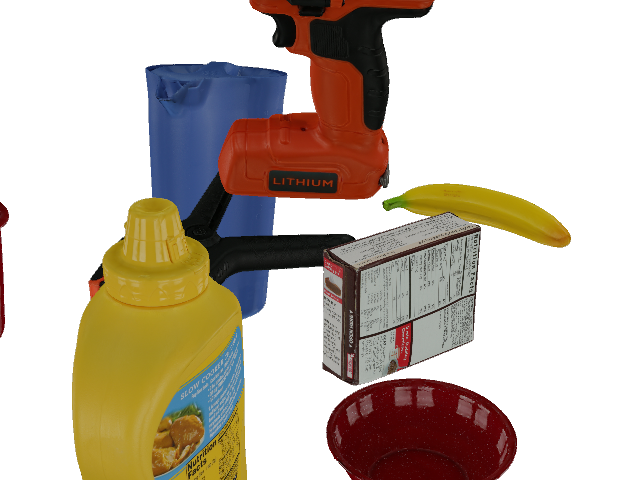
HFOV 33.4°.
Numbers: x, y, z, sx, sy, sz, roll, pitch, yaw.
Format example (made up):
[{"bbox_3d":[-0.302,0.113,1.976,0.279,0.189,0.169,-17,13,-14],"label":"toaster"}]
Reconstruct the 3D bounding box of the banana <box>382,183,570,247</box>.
[{"bbox_3d":[0.168,-0.028,1.113,0.198,0.037,0.069,11,38,23],"label":"banana"}]

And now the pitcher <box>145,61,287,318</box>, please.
[{"bbox_3d":[-0.097,-0.052,1.040,0.149,0.243,0.145,-2,15,-17],"label":"pitcher"}]

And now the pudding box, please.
[{"bbox_3d":[0.055,0.038,0.715,0.113,0.090,0.039,-18,29,-35],"label":"pudding box"}]

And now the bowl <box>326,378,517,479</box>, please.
[{"bbox_3d":[0.085,0.186,0.918,0.162,0.055,0.162,0,28,0],"label":"bowl"}]

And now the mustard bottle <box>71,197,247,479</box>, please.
[{"bbox_3d":[-0.065,0.073,0.444,0.058,0.192,0.096,12,29,20],"label":"mustard bottle"}]

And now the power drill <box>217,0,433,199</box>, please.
[{"bbox_3d":[-0.021,-0.106,0.605,0.184,0.057,0.188,3,-41,-3],"label":"power drill"}]

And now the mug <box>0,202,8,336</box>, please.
[{"bbox_3d":[-0.241,0.026,0.633,0.093,0.081,0.117,19,27,32],"label":"mug"}]

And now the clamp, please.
[{"bbox_3d":[-0.099,0.002,0.864,0.209,0.036,0.165,-20,39,-30],"label":"clamp"}]
